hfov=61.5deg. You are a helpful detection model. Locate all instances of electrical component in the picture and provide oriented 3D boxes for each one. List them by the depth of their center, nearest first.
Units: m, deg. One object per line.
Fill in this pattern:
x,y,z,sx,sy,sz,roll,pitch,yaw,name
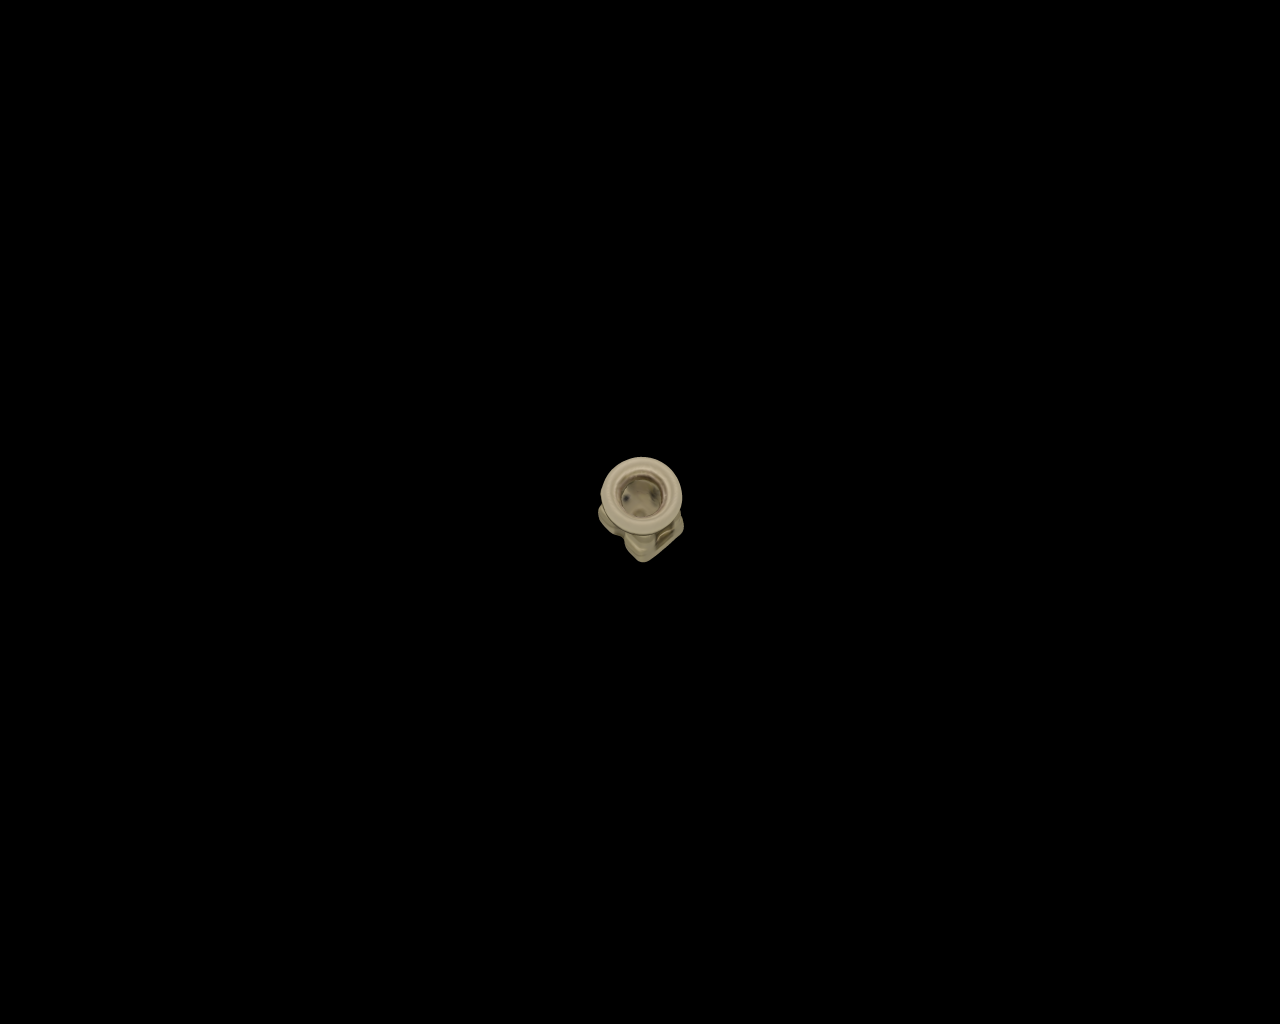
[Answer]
0.001,-0.003,0.650,0.048,0.066,0.055,-41,-15,-14,electrical component
